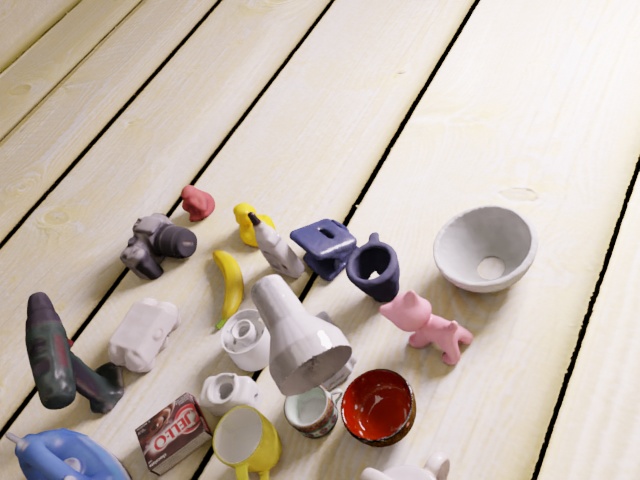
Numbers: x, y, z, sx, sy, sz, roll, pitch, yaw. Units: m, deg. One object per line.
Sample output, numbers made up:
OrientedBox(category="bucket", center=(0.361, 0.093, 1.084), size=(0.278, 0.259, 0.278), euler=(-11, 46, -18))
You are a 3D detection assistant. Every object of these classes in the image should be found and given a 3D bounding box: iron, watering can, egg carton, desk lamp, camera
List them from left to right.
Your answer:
OrientedBox(category="iron", center=(-0.408, 0.387, 0.941), size=(0.257, 0.142, 0.119), euler=(13, 60, 35))
OrientedBox(category="egg carton", center=(-0.344, 0.186, 1.129), size=(0.107, 0.070, 0.150), euler=(7, 56, 32))
OrientedBox(category="camera", center=(-0.351, 0.008, 1.262), size=(0.136, 0.101, 0.143), euler=(8, 57, 32))
OrientedBox(category="desk lamp", center=(-0.026, 0.158, 0.888), size=(0.118, 0.214, 0.202), euler=(-34, 45, -3))
OrientedBox(category="watering can", center=(0.103, 0.333, 0.688), size=(0.100, 0.195, 0.173), euler=(0, 53, 27))

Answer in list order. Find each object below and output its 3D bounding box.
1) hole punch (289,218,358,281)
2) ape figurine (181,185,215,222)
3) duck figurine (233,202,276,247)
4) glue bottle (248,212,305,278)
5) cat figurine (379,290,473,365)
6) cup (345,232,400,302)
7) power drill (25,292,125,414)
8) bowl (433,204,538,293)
OrientedBox(category="hole punch", center=(0.010, 0.004, 1.087), size=(0.101, 0.091, 0.108), euler=(-43, 46, -11))
OrientedBox(category="ape figurine", center=(-0.288, -0.090, 1.319), size=(0.076, 0.092, 0.077), euler=(-43, 46, -11))
OrientedBox(category="duck figurine", center=(-0.146, -0.040, 1.208), size=(0.077, 0.086, 0.104), euler=(-44, 47, -12))
OrientedBox(category="glue bottle", center=(-0.092, 0.005, 1.081), size=(0.077, 0.174, 0.037), euler=(20, 64, 38))
OrientedBox(category="cat figurine", center=(0.162, 0.124, 0.889), size=(0.127, 0.118, 0.067), euler=(18, 62, 37))
OrientedBox(category="cup", center=(0.101, 0.054, 0.995), size=(0.091, 0.095, 0.118), euler=(-10, 49, 20))
OrientedBox(category="power drill", center=(-0.458, 0.225, 1.056), size=(0.075, 0.209, 0.229), euler=(-31, 45, 0))
OrientedBox(category="bowl", center=(0.275, 0.027, 0.944), size=(0.167, 0.075, 0.167), euler=(-14, 48, 16))
